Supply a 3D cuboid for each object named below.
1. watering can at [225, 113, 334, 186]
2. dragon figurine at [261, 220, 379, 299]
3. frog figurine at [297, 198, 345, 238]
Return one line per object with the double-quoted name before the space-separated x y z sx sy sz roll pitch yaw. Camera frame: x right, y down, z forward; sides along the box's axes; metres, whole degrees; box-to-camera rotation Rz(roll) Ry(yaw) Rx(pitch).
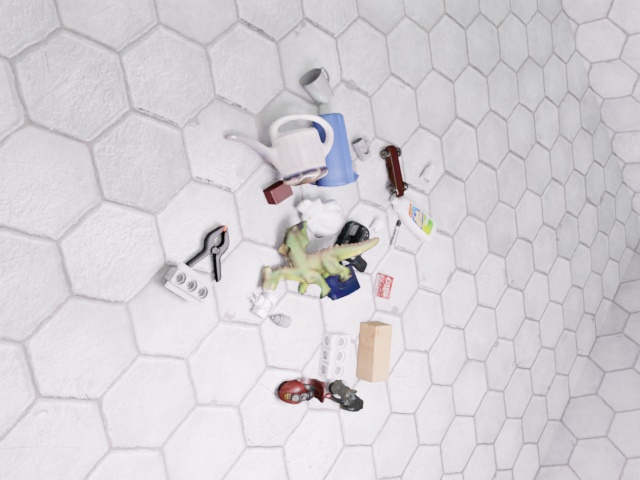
"watering can" -0.107 -0.274 1.612 0.349 0.103 0.224 -17 90 -20
"dragon figurine" -0.017 0.045 1.680 0.412 0.123 0.239 -40 115 -9
"frog figurine" 0.005 -0.087 1.729 0.138 0.124 0.156 -45 132 -5
